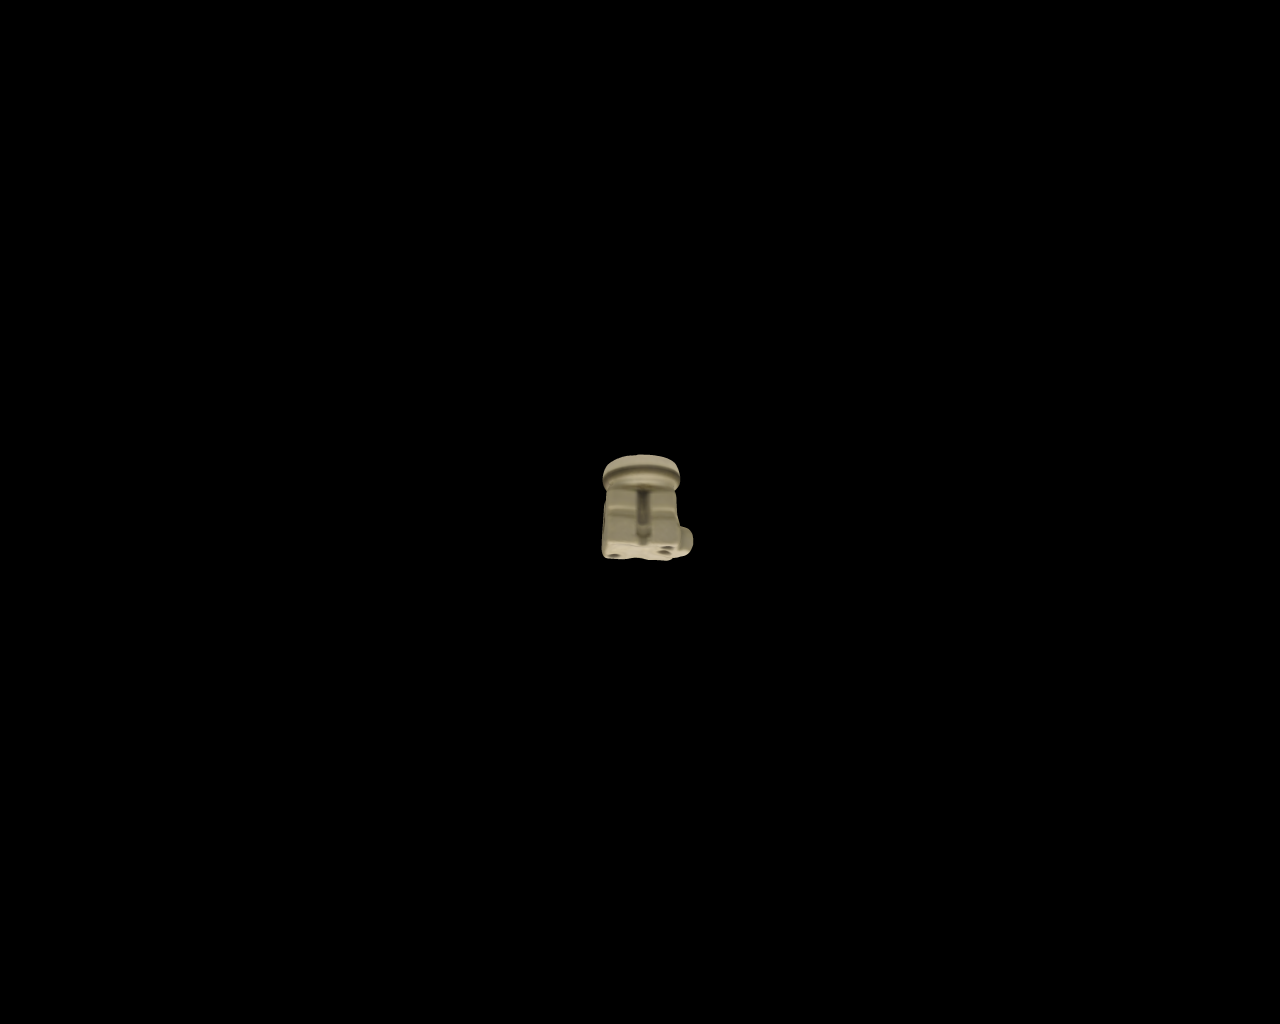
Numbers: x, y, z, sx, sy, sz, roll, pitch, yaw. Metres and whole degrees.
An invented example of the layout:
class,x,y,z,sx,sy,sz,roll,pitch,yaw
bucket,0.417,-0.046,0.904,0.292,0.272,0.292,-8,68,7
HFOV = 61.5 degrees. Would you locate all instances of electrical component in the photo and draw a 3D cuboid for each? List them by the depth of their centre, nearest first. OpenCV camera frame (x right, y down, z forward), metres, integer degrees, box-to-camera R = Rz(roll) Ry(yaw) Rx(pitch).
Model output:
class,x,y,z,sx,sy,sz,roll,pitch,yaw
electrical component,0.001,-0.003,0.650,0.066,0.055,0.048,2,-19,-7
